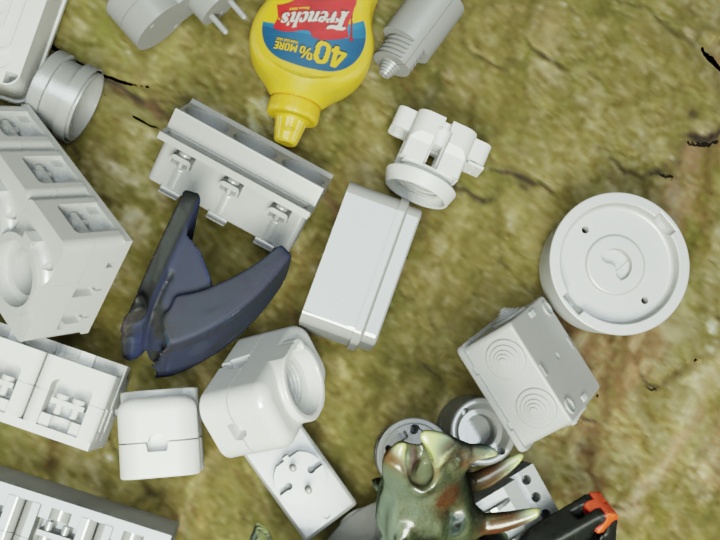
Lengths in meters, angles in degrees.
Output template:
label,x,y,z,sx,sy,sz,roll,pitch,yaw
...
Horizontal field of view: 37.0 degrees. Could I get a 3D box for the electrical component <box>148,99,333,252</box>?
label,x,y,z,sx,sy,sz,roll,pitch,yaw
electrical component,-0.091,-0.069,0.807,0.121,0.078,0.063,28,110,-2

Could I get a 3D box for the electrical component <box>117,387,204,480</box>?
label,x,y,z,sx,sy,sz,roll,pitch,yaw
electrical component,-0.141,0.115,0.765,0.054,0.095,0.059,-4,83,-6

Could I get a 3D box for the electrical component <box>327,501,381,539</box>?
label,x,y,z,sx,sy,sz,roll,pitch,yaw
electrical component,0.022,0.209,0.790,0.079,0.044,0.077,31,117,-35

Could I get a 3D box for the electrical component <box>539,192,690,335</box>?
label,x,y,z,sx,sy,sz,roll,pitch,yaw
electrical component,0.191,-0.001,0.832,0.108,0.060,0.108,1,83,-6

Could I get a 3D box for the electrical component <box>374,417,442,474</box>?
label,x,y,z,sx,sy,sz,roll,pitch,yaw
electrical component,0.037,0.138,0.805,0.055,0.047,0.055,1,83,-6

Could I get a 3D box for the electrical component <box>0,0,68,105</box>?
label,x,y,z,sx,sy,sz,roll,pitch,yaw
electrical component,-0.272,-0.190,0.811,0.078,0.057,0.113,17,81,-3

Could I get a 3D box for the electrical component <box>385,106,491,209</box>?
label,x,y,z,sx,sy,sz,roll,pitch,yaw
electrical component,0.054,-0.083,0.831,0.078,0.058,0.057,24,78,-3

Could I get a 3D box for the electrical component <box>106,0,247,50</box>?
label,x,y,z,sx,sy,sz,roll,pitch,yaw
electrical component,-0.120,-0.216,0.832,0.138,0.052,0.073,-41,88,-9

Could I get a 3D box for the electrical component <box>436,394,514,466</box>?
label,x,y,z,sx,sy,sz,roll,pitch,yaw
electrical component,0.089,0.121,0.812,0.055,0.047,0.055,1,83,-6

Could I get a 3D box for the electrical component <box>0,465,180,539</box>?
label,x,y,z,sx,sy,sz,roll,pitch,yaw
electrical component,-0.210,0.188,0.752,0.150,0.089,0.061,19,81,-3

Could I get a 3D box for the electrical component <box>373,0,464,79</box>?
label,x,y,z,sx,sy,sz,roll,pitch,yaw
electrical component,0.042,-0.185,0.849,0.043,0.043,0.081,36,81,0

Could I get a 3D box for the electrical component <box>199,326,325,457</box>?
label,x,y,z,sx,sy,sz,roll,pitch,yaw
electrical component,-0.064,0.085,0.768,0.059,0.095,0.053,-15,114,25

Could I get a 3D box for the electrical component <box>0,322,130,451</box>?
label,x,y,z,sx,sy,sz,roll,pitch,yaw
electrical component,-0.246,0.073,0.763,0.150,0.089,0.061,20,81,-3

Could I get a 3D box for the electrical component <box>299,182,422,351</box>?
label,x,y,z,sx,sy,sz,roll,pitch,yaw
electrical component,0.000,0.000,0.804,0.057,0.078,0.113,20,81,0

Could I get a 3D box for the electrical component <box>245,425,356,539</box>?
label,x,y,z,sx,sy,sz,roll,pitch,yaw
electrical component,-0.044,0.150,0.781,0.047,0.075,0.083,-35,87,-9

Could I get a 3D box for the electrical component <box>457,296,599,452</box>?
label,x,y,z,sx,sy,sz,roll,pitch,yaw
electrical component,0.128,0.074,0.797,0.048,0.100,0.099,-34,86,29

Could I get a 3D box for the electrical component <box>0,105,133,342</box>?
label,x,y,z,sx,sy,sz,roll,pitch,yaw
electrical component,-0.236,-0.035,0.744,0.150,0.062,0.089,48,123,26
